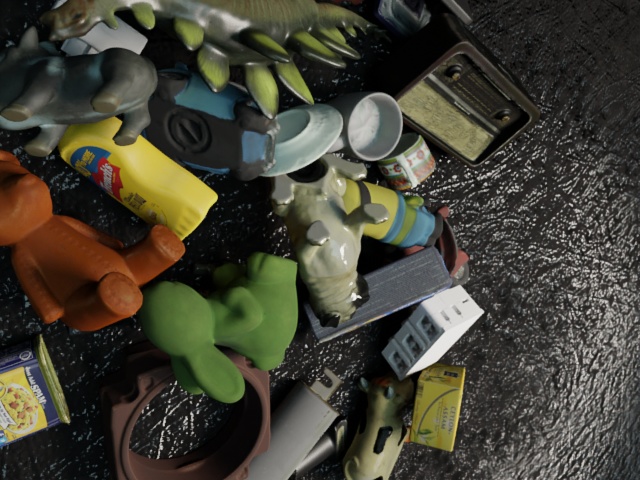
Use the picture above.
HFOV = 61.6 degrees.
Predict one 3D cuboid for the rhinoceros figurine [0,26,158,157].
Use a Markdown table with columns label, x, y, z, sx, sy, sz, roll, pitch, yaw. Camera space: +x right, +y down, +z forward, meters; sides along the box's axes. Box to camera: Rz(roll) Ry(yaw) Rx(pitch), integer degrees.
| label | x | y | z | sx | sy | sz | roll | pitch | yaw |
| --- | --- | --- | --- | --- | --- | --- | --- | --- | --- |
| rhinoceros figurine | -0.246 | -0.140 | 0.482 | 0.190 | 0.073 | 0.112 | 0 | 70 | 1 |

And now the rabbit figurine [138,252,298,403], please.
| label | x | y | z | sx | sy | sz | roll | pitch | yaw |
| --- | --- | --- | --- | --- | --- | --- | --- | --- | --- |
| rabbit figurine | -0.122 | 0.093 | 0.595 | 0.170 | 0.121 | 0.159 | 4 | 83 | -41 |

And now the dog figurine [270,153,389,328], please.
| label | x | y | z | sx | sy | sz | roll | pitch | yaw |
| --- | --- | --- | --- | --- | --- | --- | --- | --- | --- |
| dog figurine | -0.004 | 0.000 | 0.669 | 0.121 | 0.172 | 0.190 | -10 | 143 | -14 |

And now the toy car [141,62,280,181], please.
| label | x | y | z | sx | sy | sz | roll | pitch | yaw |
| --- | --- | --- | --- | --- | --- | --- | --- | --- | --- |
| toy car | -0.116 | -0.136 | 0.588 | 0.162 | 0.103 | 0.109 | 12 | 130 | 4 |

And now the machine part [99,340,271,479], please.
| label | x | y | z | sx | sy | sz | roll | pitch | yaw |
| --- | --- | --- | --- | --- | --- | --- | --- | --- | --- |
| machine part | -0.165 | 0.224 | 0.682 | 0.201 | 0.087 | 0.200 | -8 | 109 | -28 |

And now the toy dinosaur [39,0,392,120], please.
| label | x | y | z | sx | sy | sz | roll | pitch | yaw |
| --- | --- | --- | --- | --- | --- | --- | --- | --- | --- |
| toy dinosaur | -0.060 | -0.231 | 0.556 | 0.198 | 0.105 | 0.471 | 53 | 42 | 0 |

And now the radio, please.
| label | x | y | z | sx | sy | sz | roll | pitch | yaw |
| --- | --- | --- | --- | --- | --- | --- | --- | --- | --- |
| radio | 0.195 | -0.197 | 0.744 | 0.229 | 0.073 | 0.131 | 20 | 132 | -42 |

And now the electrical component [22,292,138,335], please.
| label | x | y | z | sx | sy | sz | roll | pitch | yaw |
| --- | --- | --- | --- | --- | --- | --- | --- | --- | --- |
| electrical component | -0.264 | 0.066 | 0.595 | 0.119 | 0.048 | 0.074 | -3 | 105 | -31 |

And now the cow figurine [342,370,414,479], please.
| label | x | y | z | sx | sy | sz | roll | pitch | yaw |
| --- | --- | --- | --- | --- | --- | --- | --- | --- | --- |
| cow figurine | 0.094 | 0.300 | 0.862 | 0.127 | 0.086 | 0.195 | 44 | 65 | -44 |

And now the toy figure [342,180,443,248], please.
| label | x | y | z | sx | sy | sz | roll | pitch | yaw |
| --- | --- | --- | --- | --- | --- | --- | --- | --- | --- |
| toy figure | 0.085 | -0.037 | 0.739 | 0.180 | 0.089 | 0.082 | 20 | 90 | -13 |

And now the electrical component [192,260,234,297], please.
| label | x | y | z | sx | sy | sz | roll | pitch | yaw |
| --- | --- | --- | --- | --- | --- | --- | --- | --- | --- |
| electrical component | -0.123 | 0.057 | 0.697 | 0.094 | 0.021 | 0.063 | 7 | 100 | -33 |

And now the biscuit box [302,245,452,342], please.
| label | x | y | z | sx | sy | sz | roll | pitch | yaw |
| --- | --- | --- | --- | --- | --- | --- | --- | --- | --- |
| biscuit box | 0.081 | 0.077 | 0.750 | 0.203 | 0.059 | 0.063 | -24 | 77 | 4 |

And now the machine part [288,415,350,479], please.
| label | x | y | z | sx | sy | sz | roll | pitch | yaw |
| --- | --- | --- | --- | --- | --- | --- | --- | --- | --- |
| machine part | -0.004 | 0.334 | 0.838 | 0.139 | 0.039 | 0.084 | -26 | 126 | -38 |

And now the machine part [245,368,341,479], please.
| label | x | y | z | sx | sy | sz | roll | pitch | yaw |
| --- | --- | --- | --- | --- | --- | --- | --- | --- | --- |
| machine part | -0.053 | 0.292 | 0.776 | 0.243 | 0.079 | 0.079 | -49 | 123 | -11 |

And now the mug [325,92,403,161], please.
| label | x | y | z | sx | sy | sz | roll | pitch | yaw |
| --- | --- | --- | --- | --- | --- | --- | --- | --- | --- |
| mug | 0.033 | -0.142 | 0.685 | 0.109 | 0.107 | 0.080 | -36 | 120 | -15 |

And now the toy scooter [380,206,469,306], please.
| label | x | y | z | sx | sy | sz | roll | pitch | yaw |
| --- | --- | --- | --- | --- | --- | --- | --- | --- | --- |
| toy scooter | 0.161 | 0.021 | 0.834 | 0.184 | 0.075 | 0.135 | -14 | 109 | -30 |

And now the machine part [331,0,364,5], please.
| label | x | y | z | sx | sy | sz | roll | pitch | yaw |
| --- | --- | --- | --- | --- | --- | --- | --- | --- | --- |
| machine part | 0.005 | -0.339 | 0.584 | 0.179 | 0.056 | 0.179 | 30 | 45 | -35 |

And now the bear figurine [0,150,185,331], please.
| label | x | y | z | sx | sy | sz | roll | pitch | yaw |
| --- | --- | --- | --- | --- | --- | --- | --- | --- | --- |
| bear figurine | -0.250 | -0.010 | 0.508 | 0.195 | 0.132 | 0.120 | 53 | 33 | -16 |

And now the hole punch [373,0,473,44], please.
| label | x | y | z | sx | sy | sz | roll | pitch | yaw |
| --- | --- | --- | --- | --- | --- | --- | --- | --- | --- |
| hole punch | 0.132 | -0.326 | 0.714 | 0.142 | 0.092 | 0.116 | 23 | 52 | -35 |

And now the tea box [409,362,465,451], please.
| label | x | y | z | sx | sy | sz | roll | pitch | yaw |
| --- | --- | --- | --- | --- | --- | --- | --- | --- | --- |
| tea box | 0.192 | 0.260 | 0.866 | 0.169 | 0.068 | 0.098 | 3 | 95 | -74 |
